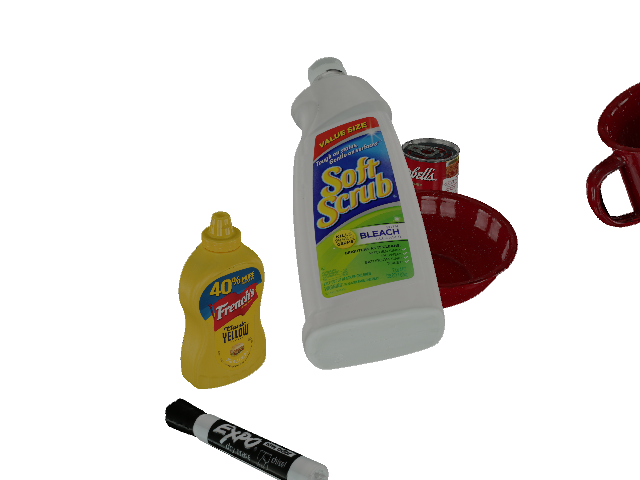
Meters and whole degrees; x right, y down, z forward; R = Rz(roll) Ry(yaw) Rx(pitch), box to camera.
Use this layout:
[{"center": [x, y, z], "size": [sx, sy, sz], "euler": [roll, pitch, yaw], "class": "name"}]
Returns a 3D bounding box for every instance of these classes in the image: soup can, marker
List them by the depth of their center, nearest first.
[{"center": [-0.047, 0.119, 0.626], "size": [0.121, 0.020, 0.020], "euler": [17, 10, 38], "class": "marker"}, {"center": [0.127, -0.061, 1.255], "size": [0.068, 0.102, 0.068], "euler": [0, 27, 0], "class": "soup can"}]

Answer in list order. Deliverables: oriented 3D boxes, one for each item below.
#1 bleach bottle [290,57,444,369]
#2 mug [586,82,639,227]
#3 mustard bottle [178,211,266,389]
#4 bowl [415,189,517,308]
[{"center": [0.018, -0.034, 0.793], "size": [0.102, 0.251, 0.068], "euler": [-11, -33, -1], "class": "bleach bottle"}, {"center": [0.233, -0.050, 0.719], "size": [0.117, 0.081, 0.093], "euler": [-31, 31, -4], "class": "mug"}, {"center": [-0.103, 0.059, 1.128], "size": [0.096, 0.192, 0.058], "euler": [-18, 33, -33], "class": "mustard bottle"}, {"center": [0.103, 0.016, 1.011], "size": [0.162, 0.055, 0.162], "euler": [1, 36, -1], "class": "bowl"}]
